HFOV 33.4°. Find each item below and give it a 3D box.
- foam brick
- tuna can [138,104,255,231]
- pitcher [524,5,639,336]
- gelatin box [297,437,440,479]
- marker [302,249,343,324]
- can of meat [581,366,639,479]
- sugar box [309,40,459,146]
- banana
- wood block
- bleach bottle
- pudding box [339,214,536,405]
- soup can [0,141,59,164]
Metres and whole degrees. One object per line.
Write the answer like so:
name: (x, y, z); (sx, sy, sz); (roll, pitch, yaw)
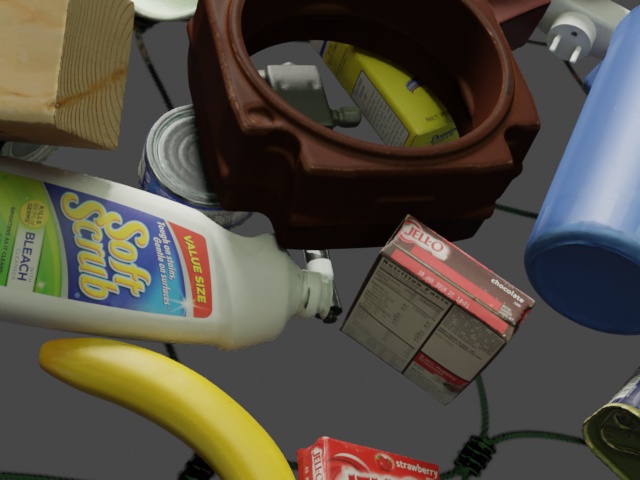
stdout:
foam brick: (0.133, -0.179, 0.853); (0.078, 0.051, 0.053); (-27, 68, -30)
tuna can: (-0.077, -0.049, 0.715); (0.086, 0.034, 0.086); (8, 56, -12)
pitcher: (0.244, -0.054, 0.754); (0.145, 0.149, 0.242); (31, 58, 2)
gelatin box: (0.030, 0.156, 0.600); (0.089, 0.030, 0.073); (22, 50, -32)
marker: (-0.005, 0.001, 0.714); (0.020, 0.020, 0.121); (-2, 59, -18)
can of meat: (0.234, 0.125, 0.685); (0.102, 0.058, 0.083); (44, 54, 12)
sugar box: (0.054, -0.146, 0.811); (0.093, 0.048, 0.176); (-23, 68, -28)
banana: (-0.073, 0.113, 0.609); (0.198, 0.037, 0.069); (44, 54, 13)
wood block: (-0.221, -0.108, 0.601); (0.206, 0.090, 0.090); (6, 88, 11)
bleach bottle: (-0.115, 0.008, 0.642); (0.250, 0.068, 0.102); (9, 77, -13)
pudding box: (0.067, 0.046, 0.649); (0.090, 0.114, 0.039); (36, 58, 7)
soup can: (-0.215, -0.097, 0.682); (0.102, 0.069, 0.068); (42, 56, 11)
